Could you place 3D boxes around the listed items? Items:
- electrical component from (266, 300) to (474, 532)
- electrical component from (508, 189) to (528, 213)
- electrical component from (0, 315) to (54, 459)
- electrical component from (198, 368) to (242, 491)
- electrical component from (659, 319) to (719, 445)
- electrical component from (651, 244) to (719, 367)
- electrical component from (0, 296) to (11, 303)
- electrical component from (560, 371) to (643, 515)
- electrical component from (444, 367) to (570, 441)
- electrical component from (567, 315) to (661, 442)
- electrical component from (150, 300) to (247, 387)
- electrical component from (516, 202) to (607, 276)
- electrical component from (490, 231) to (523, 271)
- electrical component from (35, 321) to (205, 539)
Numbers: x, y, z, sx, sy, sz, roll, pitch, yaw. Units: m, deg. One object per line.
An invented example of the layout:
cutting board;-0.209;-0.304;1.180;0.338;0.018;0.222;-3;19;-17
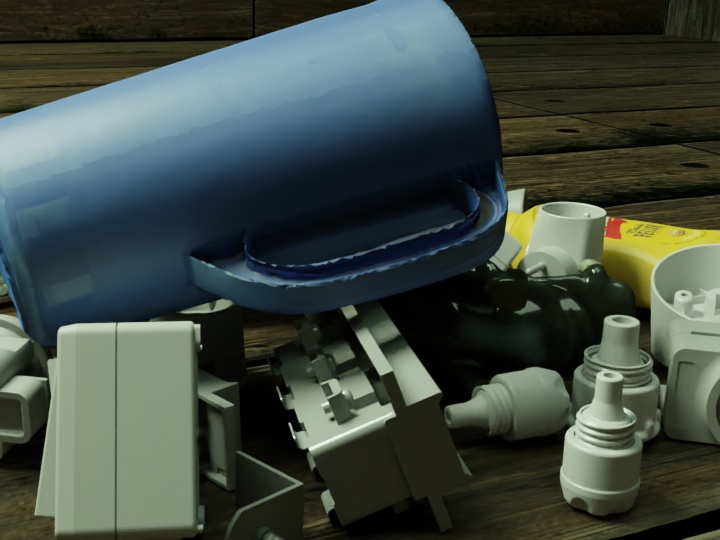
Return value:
electrical component;-0.001;0.063;0.497;0.063;0.078;0.121;-23;20;-5
electrical component;0.109;-0.047;0.917;0.065;0.044;0.044;1;16;14
electrical component;-0.183;0.056;0.520;0.078;0.058;0.057;4;20;9
electrical component;-0.094;0.073;0.498;0.064;0.042;0.081;-18;25;-40
electrical component;0.203;0.061;0.550;0.089;0.050;0.055;6;17;11
electrical component;0.222;0.028;0.638;0.099;0.064;0.099;2;17;0
electrical component;-0.242;-0.014;0.734;0.061;0.061;0.096;17;23;42
electrical component;0.108;0.075;0.475;0.035;0.061;0.035;2;17;0
electrical component;0.072;0.069;0.539;0.061;0.035;0.035;-7;19;-19
electrical component;0.130;0.055;0.544;0.048;0.062;0.048;1;17;0
electrical component;-0.091;0.039;0.598;0.055;0.047;0.055;2;17;0
electrical component;0.125;0.002;0.692;0.044;0.077;0.079;14;21;34
electrical component;0.056;0.005;0.697;0.047;0.076;0.066;40;-20;-3
electrical component;-0.093;0.072;0.426;0.061;0.096;0.061;-1;-12;-8
